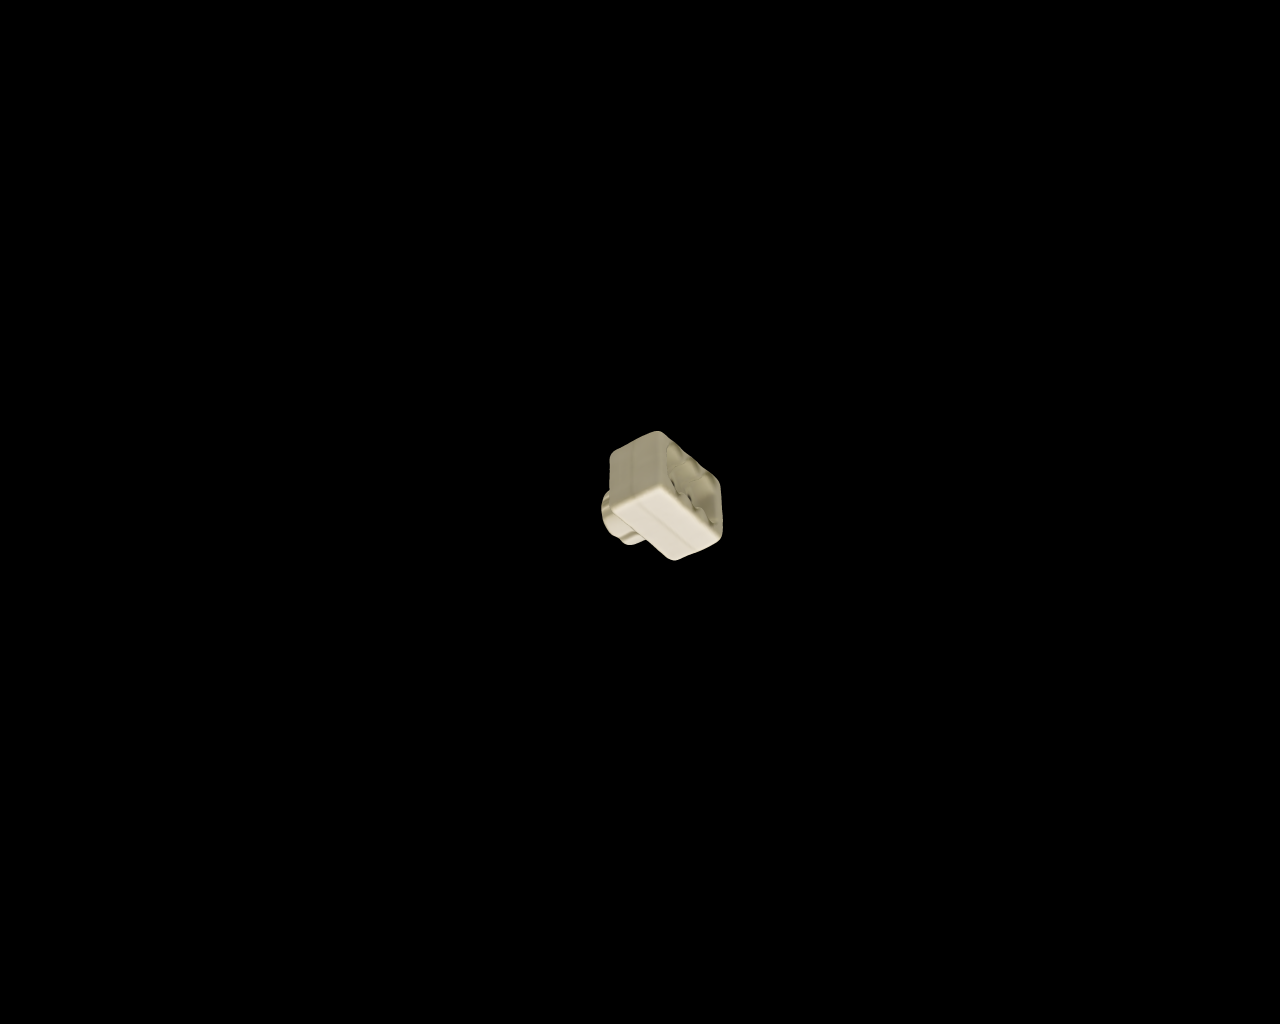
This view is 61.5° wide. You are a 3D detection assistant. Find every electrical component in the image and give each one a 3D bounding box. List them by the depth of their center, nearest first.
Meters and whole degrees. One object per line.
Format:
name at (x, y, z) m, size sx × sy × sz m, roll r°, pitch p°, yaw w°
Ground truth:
electrical component at (0.001, -0.003, 0.650) m, size 0.076 × 0.047 × 0.065 m, roll -25°, pitch -44°, yaw 28°
